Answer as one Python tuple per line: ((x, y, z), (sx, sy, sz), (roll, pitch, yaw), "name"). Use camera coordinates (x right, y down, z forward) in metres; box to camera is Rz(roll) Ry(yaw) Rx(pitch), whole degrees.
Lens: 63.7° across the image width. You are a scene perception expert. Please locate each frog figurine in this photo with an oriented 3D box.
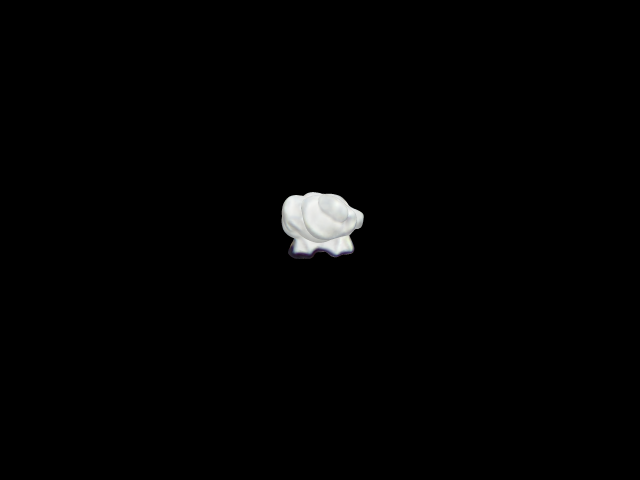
((0.003, -0.043, 0.850), (0.137, 0.125, 0.156), (15, -30, 9), "frog figurine")
